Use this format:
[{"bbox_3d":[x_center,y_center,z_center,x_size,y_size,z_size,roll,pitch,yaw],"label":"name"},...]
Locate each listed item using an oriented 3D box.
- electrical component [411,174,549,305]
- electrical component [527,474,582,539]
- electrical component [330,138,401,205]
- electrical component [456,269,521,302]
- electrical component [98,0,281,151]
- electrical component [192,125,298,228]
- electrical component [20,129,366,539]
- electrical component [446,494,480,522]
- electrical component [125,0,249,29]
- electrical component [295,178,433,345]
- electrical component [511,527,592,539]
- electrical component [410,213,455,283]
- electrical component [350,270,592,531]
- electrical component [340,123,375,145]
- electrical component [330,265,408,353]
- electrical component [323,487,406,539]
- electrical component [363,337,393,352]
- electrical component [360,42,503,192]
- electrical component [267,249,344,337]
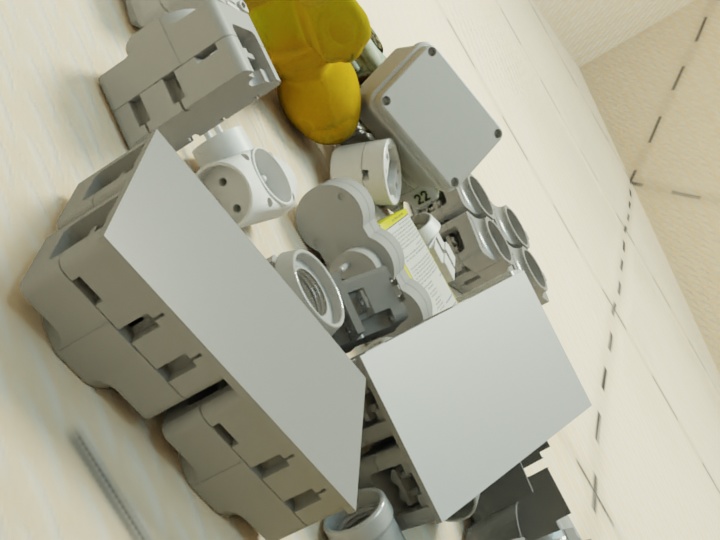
[{"bbox_3d":[0.130,-0.025,1.128,0.186,0.060,0.105,30,36,-55],"label":"electrical component"},{"bbox_3d":[0.148,0.205,0.887,0.081,0.043,0.043,60,20,-3],"label":"electrical component"},{"bbox_3d":[0.005,-0.080,0.894,0.055,0.047,0.055,-3,90,-73],"label":"electrical component"},{"bbox_3d":[0.123,0.038,0.991,0.047,0.083,0.076,64,20,9],"label":"electrical component"},{"bbox_3d":[-0.103,-0.116,0.640,0.055,0.089,0.050,64,20,9],"label":"electrical component"},{"bbox_3d":[-0.082,-0.066,0.691,0.079,0.044,0.077,62,20,1],"label":"electrical component"},{"bbox_3d":[-0.076,0.037,0.542,0.186,0.060,0.105,52,22,-25],"label":"electrical component"},{"bbox_3d":[0.056,0.125,0.764,0.079,0.043,0.077,43,34,-10],"label":"electrical component"},{"bbox_3d":[-0.130,-0.207,0.738,0.062,0.061,0.096,17,47,-62],"label":"electrical component"},{"bbox_3d":[0.000,0.000,0.790,0.138,0.052,0.074,59,19,-4],"label":"electrical component"},{"bbox_3d":[0.073,0.199,0.619,0.186,0.105,0.060,19,45,-62],"label":"electrical component"},{"bbox_3d":[0.057,-0.017,0.964,0.055,0.048,0.066,61,18,-23],"label":"electrical component"},{"bbox_3d":[0.061,0.082,0.702,0.186,0.060,0.105,-23,85,-48],"label":"electrical component"},{"bbox_3d":[0.000,-0.103,0.947,0.078,0.040,0.040,64,20,10],"label":"electrical component"},{"bbox_3d":[-0.007,0.028,0.700,0.042,0.064,0.081,65,-21,11],"label":"electrical component"},{"bbox_3d":[0.007,0.155,0.618,0.046,0.040,0.040,61,19,-18],"label":"electrical component"},{"bbox_3d":[0.017,0.079,0.739,0.048,0.048,0.062,57,27,-12],"label":"electrical component"},{"bbox_3d":[0.058,-0.130,0.921,0.113,0.078,0.057,47,-13,-23],"label":"electrical component"},{"bbox_3d":[-0.047,0.023,0.638,0.078,0.057,0.058,50,23,-28],"label":"electrical component"}]
